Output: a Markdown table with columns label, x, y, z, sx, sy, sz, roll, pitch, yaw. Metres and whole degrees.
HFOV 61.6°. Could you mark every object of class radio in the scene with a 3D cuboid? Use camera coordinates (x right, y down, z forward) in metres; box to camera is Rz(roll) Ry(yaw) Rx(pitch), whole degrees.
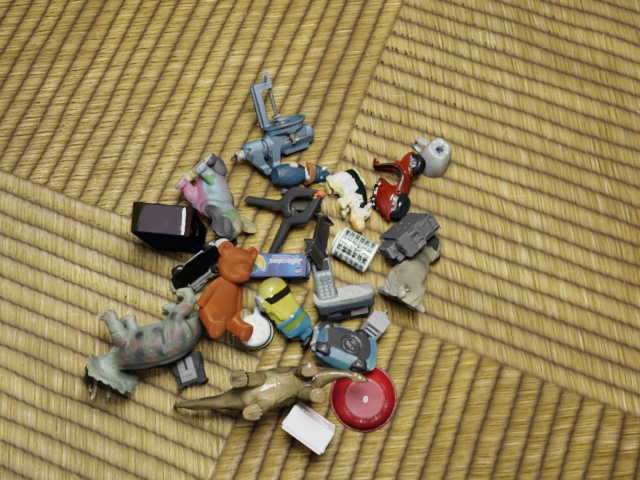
| label | x | y | z | sx | sy | sz | roll | pitch | yaw |
| --- | --- | --- | --- | --- | --- | --- | --- | --- | --- |
| radio | -0.349 | -0.024 | 1.267 | 0.131 | 0.229 | 0.073 | 4 | 79 | -1 |

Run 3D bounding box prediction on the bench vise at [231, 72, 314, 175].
| label | x | y | z | sx | sy | sz | roll | pitch | yaw |
| --- | --- | --- | --- | --- | --- | --- | --- | --- | --- |
| bench vise | -0.130 | -0.294 | 1.355 | 0.224 | 0.129 | 0.240 | -18 | 112 | -10 |

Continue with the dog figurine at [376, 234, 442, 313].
| label | x | y | z | sx | sy | sz | roll | pitch | yaw |
| --- | --- | --- | --- | --- | --- | --- | --- | --- | --- |
| dog figurine | 0.227 | 0.059 | 1.267 | 0.121 | 0.172 | 0.190 | 29 | 86 | -4 |

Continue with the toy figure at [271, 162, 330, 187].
| label | x | y | z | sx | sy | sz | roll | pitch | yaw |
| --- | --- | --- | --- | --- | --- | --- | --- | --- | --- |
| toy figure | -0.047 | -0.168 | 1.361 | 0.154 | 0.064 | 0.058 | -7 | 71 | -31 |

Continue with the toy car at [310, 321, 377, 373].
| label | x | y | z | sx | sy | sz | roll | pitch | yaw |
| --- | --- | --- | --- | --- | --- | --- | --- | --- | --- |
| toy car | 0.046 | 0.263 | 1.249 | 0.162 | 0.102 | 0.109 | 17 | 42 | -9 |

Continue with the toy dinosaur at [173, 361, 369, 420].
| label | x | y | z | sx | sy | sz | roll | pitch | yaw |
| --- | --- | --- | --- | --- | --- | --- | --- | --- | --- |
| toy dinosaur | -0.126 | 0.336 | 1.192 | 0.472 | 0.198 | 0.105 | -8 | 76 | 6 |

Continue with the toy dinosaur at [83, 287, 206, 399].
| label | x | y | z | sx | sy | sz | roll | pitch | yaw |
| --- | --- | --- | --- | --- | --- | --- | --- | --- | --- |
| toy dinosaur | -0.374 | 0.233 | 1.242 | 0.405 | 0.131 | 0.192 | -18 | 70 | -6 |

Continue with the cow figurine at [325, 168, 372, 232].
| label | x | y | z | sx | sy | sz | roll | pitch | yaw |
| --- | --- | --- | --- | --- | --- | --- | --- | --- | --- |
| cow figurine | 0.088 | -0.102 | 1.352 | 0.098 | 0.068 | 0.167 | -26 | 70 | -12 |

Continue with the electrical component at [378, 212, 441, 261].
| label | x | y | z | sx | sy | sz | roll | pitch | yaw |
| --- | --- | --- | --- | --- | --- | --- | --- | --- | --- |
| electrical component | 0.204 | -0.007 | 1.273 | 0.134 | 0.115 | 0.058 | -41 | 101 | -13 |

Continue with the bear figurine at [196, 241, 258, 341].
| label | x | y | z | sx | sy | sz | roll | pitch | yaw |
| --- | --- | --- | --- | --- | --- | --- | --- | --- | --- |
| bear figurine | -0.194 | 0.111 | 1.210 | 0.132 | 0.120 | 0.195 | 33 | 99 | 45 |

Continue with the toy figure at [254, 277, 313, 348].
| label | x | y | z | sx | sy | sz | roll | pitch | yaw |
| --- | --- | --- | --- | --- | --- | --- | --- | --- | --- |
| toy figure | -0.079 | 0.169 | 1.273 | 0.180 | 0.082 | 0.089 | 46 | 64 | -7 |

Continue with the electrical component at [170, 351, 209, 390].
| label | x | y | z | sx | sy | sz | roll | pitch | yaw |
| --- | --- | --- | --- | --- | --- | --- | --- | --- | --- |
| electrical component | -0.317 | 0.291 | 1.285 | 0.075 | 0.047 | 0.119 | -15 | 79 | -3 |

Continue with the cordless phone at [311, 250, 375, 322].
| label | x | y | z | sx | sy | sz | roll | pitch | yaw |
| --- | --- | --- | --- | --- | --- | --- | --- | --- | --- |
| cordless phone | 0.050 | 0.098 | 1.312 | 0.147 | 0.088 | 0.184 | -11 | 58 | -1 |

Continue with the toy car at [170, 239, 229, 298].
| label | x | y | z | sx | sy | sz | roll | pitch | yaw |
| --- | --- | --- | --- | --- | --- | --- | --- | --- | --- |
| toy car | -0.289 | 0.070 | 1.304 | 0.202 | 0.056 | 0.073 | -35 | 69 | 23 |

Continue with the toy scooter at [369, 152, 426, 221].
| label | x | y | z | sx | sy | sz | roll | pitch | yaw |
| --- | --- | --- | --- | --- | --- | --- | --- | --- | --- |
| toy scooter | 0.177 | -0.144 | 1.358 | 0.135 | 0.075 | 0.183 | 22 | 91 | 29 |

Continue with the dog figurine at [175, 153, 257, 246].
| label | x | y | z | sx | sy | sz | roll | pitch | yaw |
| --- | --- | --- | --- | --- | --- | --- | --- | --- | --- |
| dog figurine | -0.249 | -0.093 | 1.347 | 0.108 | 0.192 | 0.219 | -32 | 107 | 17 |

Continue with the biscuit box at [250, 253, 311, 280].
| label | x | y | z | sx | sy | sz | roll | pitch | yaw |
| --- | --- | --- | --- | --- | --- | --- | --- | --- | --- |
| biscuit box | -0.126 | 0.065 | 1.312 | 0.203 | 0.062 | 0.059 | -1 | 77 | 9 |

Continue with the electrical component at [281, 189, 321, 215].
| label | x | y | z | sx | sy | sz | roll | pitch | yaw |
| --- | --- | --- | --- | --- | --- | --- | --- | --- | --- |
| electrical component | -0.048 | -0.091 | 1.368 | 0.102 | 0.045 | 0.078 | 0 | 71 | 1 |

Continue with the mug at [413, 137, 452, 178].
| label | x | y | z | sx | sy | sz | roll | pitch | yaw |
| --- | --- | --- | --- | --- | --- | --- | --- | --- | --- |
| mug | 0.286 | -0.222 | 1.359 | 0.081 | 0.107 | 0.109 | -38 | 81 | -8 |

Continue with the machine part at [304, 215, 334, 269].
| label | x | y | z | sx | sy | sz | roll | pitch | yaw |
| --- | --- | --- | --- | --- | --- | --- | --- | --- | --- |
| machine part | -0.003 | -0.004 | 1.322 | 0.039 | 0.084 | 0.139 | -14 | 43 | 33 |
